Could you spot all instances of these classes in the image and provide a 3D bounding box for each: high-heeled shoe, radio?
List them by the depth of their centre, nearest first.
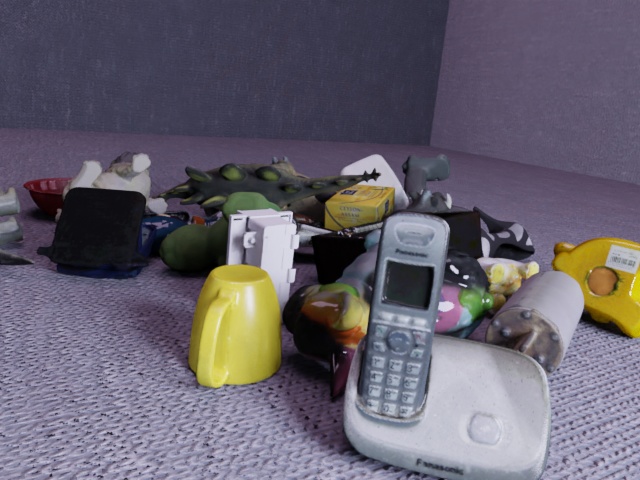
[{"bbox_3d":[0.110,0.008,0.770,0.229,0.073,0.131,-11,8,-31],"label":"radio"},{"bbox_3d":[0.293,0.035,0.895,0.145,0.086,0.249,41,41,-5],"label":"high-heeled shoe"}]

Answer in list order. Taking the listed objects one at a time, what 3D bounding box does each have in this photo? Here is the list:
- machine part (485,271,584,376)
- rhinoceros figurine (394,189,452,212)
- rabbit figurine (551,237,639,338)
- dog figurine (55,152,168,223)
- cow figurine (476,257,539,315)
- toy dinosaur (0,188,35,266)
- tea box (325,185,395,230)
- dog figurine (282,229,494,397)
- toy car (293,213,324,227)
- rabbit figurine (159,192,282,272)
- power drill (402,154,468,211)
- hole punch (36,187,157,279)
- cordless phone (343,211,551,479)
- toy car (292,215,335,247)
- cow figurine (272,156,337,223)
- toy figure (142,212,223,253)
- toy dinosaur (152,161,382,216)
[{"bbox_3d":[0.242,0.088,0.596,0.079,0.079,0.243,14,17,28],"label":"machine part"},{"bbox_3d":[0.176,-0.038,0.979,0.073,0.112,0.190,13,24,34],"label":"rhinoceros figurine"},{"bbox_3d":[0.396,0.062,0.735,0.163,0.121,0.173,7,-2,45],"label":"rabbit figurine"},{"bbox_3d":[-0.353,-0.079,0.887,0.172,0.121,0.191,-14,16,-27],"label":"dog figurine"},{"bbox_3d":[0.207,0.056,0.721,0.167,0.068,0.098,-1,10,-35],"label":"cow figurine"},{"bbox_3d":[-0.541,-0.042,0.759,0.192,0.131,0.405,-19,30,-30],"label":"toy dinosaur"},{"bbox_3d":[0.077,-0.054,0.998,0.098,0.068,0.169,6,19,15],"label":"tea box"},{"bbox_3d":[0.072,0.075,0.545,0.192,0.108,0.219,13,21,17],"label":"dog figurine"},{"bbox_3d":[-0.080,-0.023,0.949,0.202,0.053,0.089,-6,16,-33],"label":"toy car"},{"bbox_3d":[-0.134,-0.004,0.750,0.170,0.121,0.159,-7,9,13],"label":"rabbit figurine"},{"bbox_3d":[0.241,-0.102,1.197,0.232,0.085,0.207,3,49,22],"label":"power drill"},{"bbox_3d":[-0.289,0.001,0.729,0.142,0.116,0.092,7,-27,-4],"label":"hole punch"},{"bbox_3d":[0.098,0.074,0.394,0.147,0.184,0.089,8,11,12],"label":"cordless phone"},{"bbox_3d":[-0.002,-0.003,0.861,0.202,0.056,0.073,14,5,-6],"label":"toy car"},{"bbox_3d":[-0.041,-0.098,1.096,0.195,0.127,0.085,14,14,21],"label":"cow figurine"},{"bbox_3d":[-0.210,-0.011,0.836,0.154,0.064,0.058,-2,2,-22],"label":"toy figure"},{"bbox_3d":[-0.115,-0.092,0.969,0.472,0.105,0.198,-7,3,15],"label":"toy dinosaur"}]
